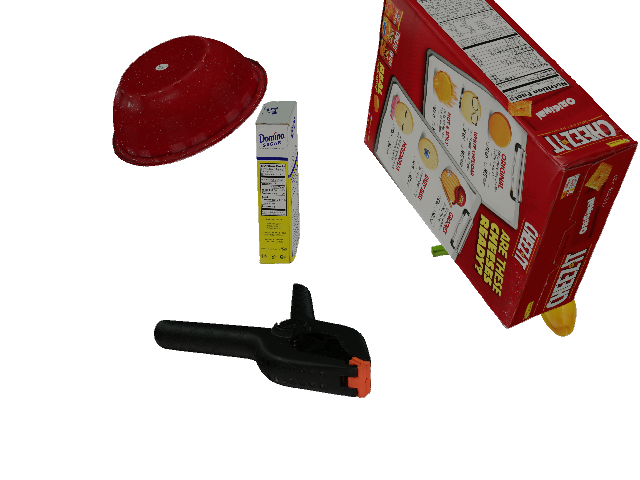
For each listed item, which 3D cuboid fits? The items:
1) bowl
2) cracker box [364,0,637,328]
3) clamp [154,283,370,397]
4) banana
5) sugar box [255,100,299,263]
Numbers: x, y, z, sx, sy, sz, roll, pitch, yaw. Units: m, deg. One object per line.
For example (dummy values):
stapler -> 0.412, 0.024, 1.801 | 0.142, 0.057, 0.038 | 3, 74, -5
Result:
bowl -> -0.134, -0.141, 0.992 | 0.162, 0.055, 0.162 | -17, 38, 14
cracker box -> 0.118, -0.071, 0.773 | 0.072, 0.214, 0.164 | -20, -37, -22
clamp -> -0.021, 0.084, 0.925 | 0.164, 0.036, 0.210 | -19, 24, -41
banana -> 0.196, 0.038, 1.059 | 0.069, 0.037, 0.198 | -34, 36, -18
sugar box -> -0.051, -0.069, 1.268 | 0.048, 0.176, 0.093 | -1, 23, 5
